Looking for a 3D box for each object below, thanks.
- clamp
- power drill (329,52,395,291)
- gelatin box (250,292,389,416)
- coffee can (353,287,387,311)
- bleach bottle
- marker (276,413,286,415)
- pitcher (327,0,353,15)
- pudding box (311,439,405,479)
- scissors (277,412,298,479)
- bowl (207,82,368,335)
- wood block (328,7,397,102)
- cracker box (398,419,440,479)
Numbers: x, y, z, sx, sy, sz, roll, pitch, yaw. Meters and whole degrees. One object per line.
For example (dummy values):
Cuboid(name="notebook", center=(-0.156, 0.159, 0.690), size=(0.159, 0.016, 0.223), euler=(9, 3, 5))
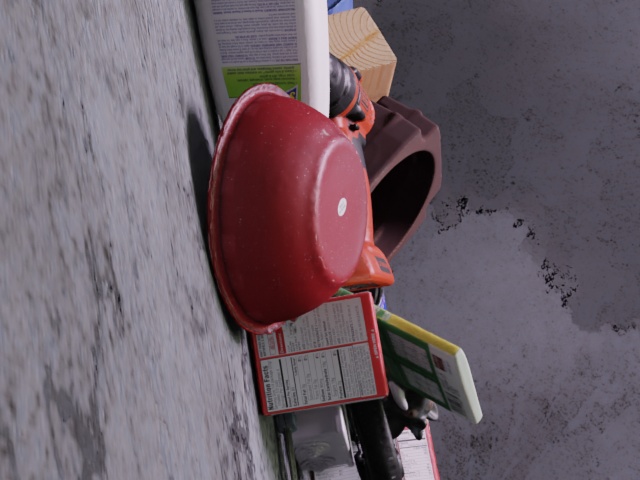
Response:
Cuboid(name="clamp", center=(0.048, 0.187, 0.892), size=(0.164, 0.036, 0.210), euler=(-118, -168, -69))
Cuboid(name="power drill", center=(0.016, -0.054, 0.869), size=(0.184, 0.057, 0.187), euler=(24, 61, -73))
Cuboid(name="gelatin box", center=(-0.002, 0.080, 0.742), size=(0.030, 0.089, 0.073), euler=(81, -1, -79))
Cuboid(name="coffee can", center=(0.022, 0.096, 1.100), size=(0.140, 0.103, 0.103), euler=(77, 4, -48))
Cuboid(name="bleach bottle", center=(-0.044, -0.132, 0.767), size=(0.068, 0.103, 0.251), euler=(-35, 124, -71))
Cuboid(name="marker", center=(-0.037, 0.068, 0.788), size=(0.020, 0.020, 0.121), euler=(71, 9, -74))
Cuboid(name="pitcher", center=(-0.019, -0.237, 1.330), size=(0.149, 0.145, 0.243), euler=(-50, 153, -28))
Cuboid(name="pudding box", center=(0.040, 0.248, 1.033), size=(0.039, 0.090, 0.113), euler=(75, 6, -47))
Cuboid(name="scissors", center=(-0.028, 0.119, 0.805), size=(0.096, 0.016, 0.202), euler=(81, -1, -46))
Cuboid(name="bowl", center=(-0.010, -0.019, 0.675), size=(0.162, 0.055, 0.162), euler=(2, 90, -68))
Cuboid(name="wood block", center=(0.015, -0.155, 1.233), size=(0.206, 0.090, 0.090), euler=(102, -34, -54))
Cuboid(name="cracker box", center=(0.069, 0.277, 1.225), size=(0.164, 0.072, 0.214), euler=(135, -52, -60))
